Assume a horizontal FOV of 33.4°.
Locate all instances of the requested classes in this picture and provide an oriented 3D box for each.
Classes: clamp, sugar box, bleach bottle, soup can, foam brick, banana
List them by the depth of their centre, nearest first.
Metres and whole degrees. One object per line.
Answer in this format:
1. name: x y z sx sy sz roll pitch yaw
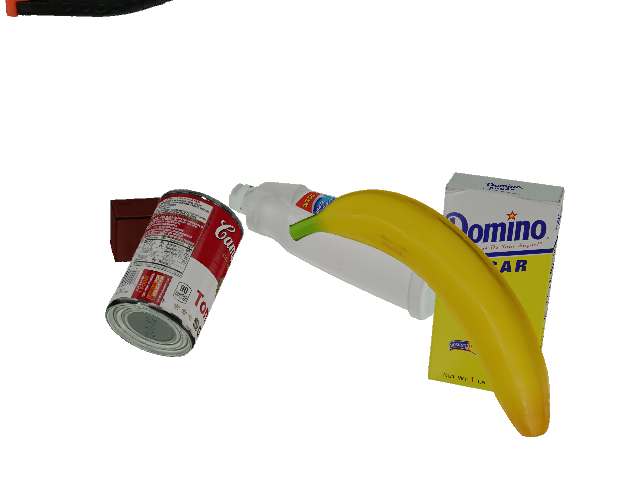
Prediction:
1. clamp: -0.099 -0.156 0.607 0.171 0.039 0.120 -10 24 -25
2. banana: 0.072 0.028 0.632 0.198 0.070 0.037 41 25 20
3. soup can: -0.104 0.023 0.764 0.068 0.102 0.068 14 -34 10
4. sugar box: 0.143 0.038 0.882 0.093 0.176 0.048 8 24 16
5. bleach bottle: 0.014 -0.004 1.043 0.251 0.068 0.102 20 29 27
6. foam brick: -0.182 -0.013 1.133 0.078 0.051 0.053 -3 24 -16
